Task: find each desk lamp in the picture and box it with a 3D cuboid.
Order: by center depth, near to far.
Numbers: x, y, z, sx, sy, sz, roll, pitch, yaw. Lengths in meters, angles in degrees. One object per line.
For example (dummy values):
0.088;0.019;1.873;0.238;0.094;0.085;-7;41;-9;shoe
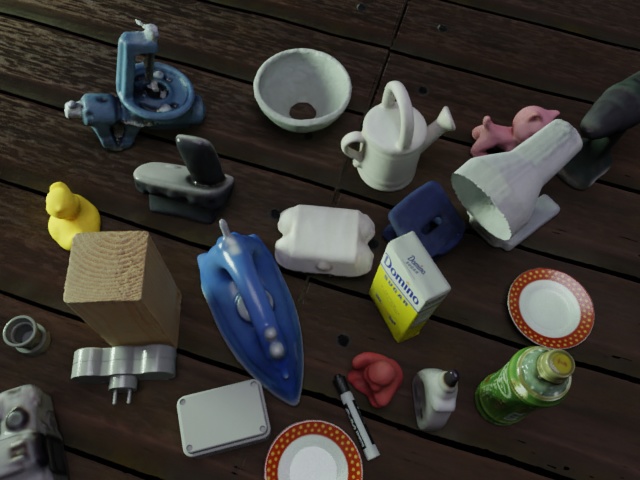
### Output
0.285;-0.074;0.843;0.203;0.213;0.117;-34;70;-17;desk lamp

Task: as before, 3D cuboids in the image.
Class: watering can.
0.122;-0.170;0.894;0.173;0.194;0.100;-31;69;-16;watering can

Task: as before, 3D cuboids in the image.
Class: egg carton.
0.008;0.003;0.874;0.150;0.069;0.107;5;64;0;egg carton

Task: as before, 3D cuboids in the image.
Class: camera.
-0.403;0.268;0.710;0.137;0.101;0.143;-19;66;-11;camera

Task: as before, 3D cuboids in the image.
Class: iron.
-0.085;0.096;0.785;0.119;0.141;0.258;-23;67;-13;iron

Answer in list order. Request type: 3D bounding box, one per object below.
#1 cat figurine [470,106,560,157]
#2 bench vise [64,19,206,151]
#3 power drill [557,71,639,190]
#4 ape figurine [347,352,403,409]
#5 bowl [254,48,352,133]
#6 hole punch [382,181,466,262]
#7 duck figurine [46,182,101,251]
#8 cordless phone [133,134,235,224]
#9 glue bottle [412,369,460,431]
0.326;-0.185;0.952;0.127;0.118;0.067;6;64;1;cat figurine
-0.292;-0.229;0.892;0.208;0.220;0.121;-31;69;-16;bench vise
0.452;-0.173;0.901;0.230;0.208;0.075;-38;71;-18;power drill
0.079;0.185;0.775;0.076;0.092;0.078;-6;64;-5;ape figurine
-0.030;-0.245;0.991;0.167;0.075;0.167;1;64;-2;bowl
0.165;-0.021;0.880;0.109;0.091;0.101;-37;70;-18;hole punch
-0.383;-0.040;0.870;0.077;0.086;0.104;-21;66;-12;duck figurine
-0.210;-0.111;0.857;0.147;0.185;0.094;8;64;2;cordless phone
0.151;0.193;0.729;0.037;0.173;0.078;-1;64;-2;glue bottle
